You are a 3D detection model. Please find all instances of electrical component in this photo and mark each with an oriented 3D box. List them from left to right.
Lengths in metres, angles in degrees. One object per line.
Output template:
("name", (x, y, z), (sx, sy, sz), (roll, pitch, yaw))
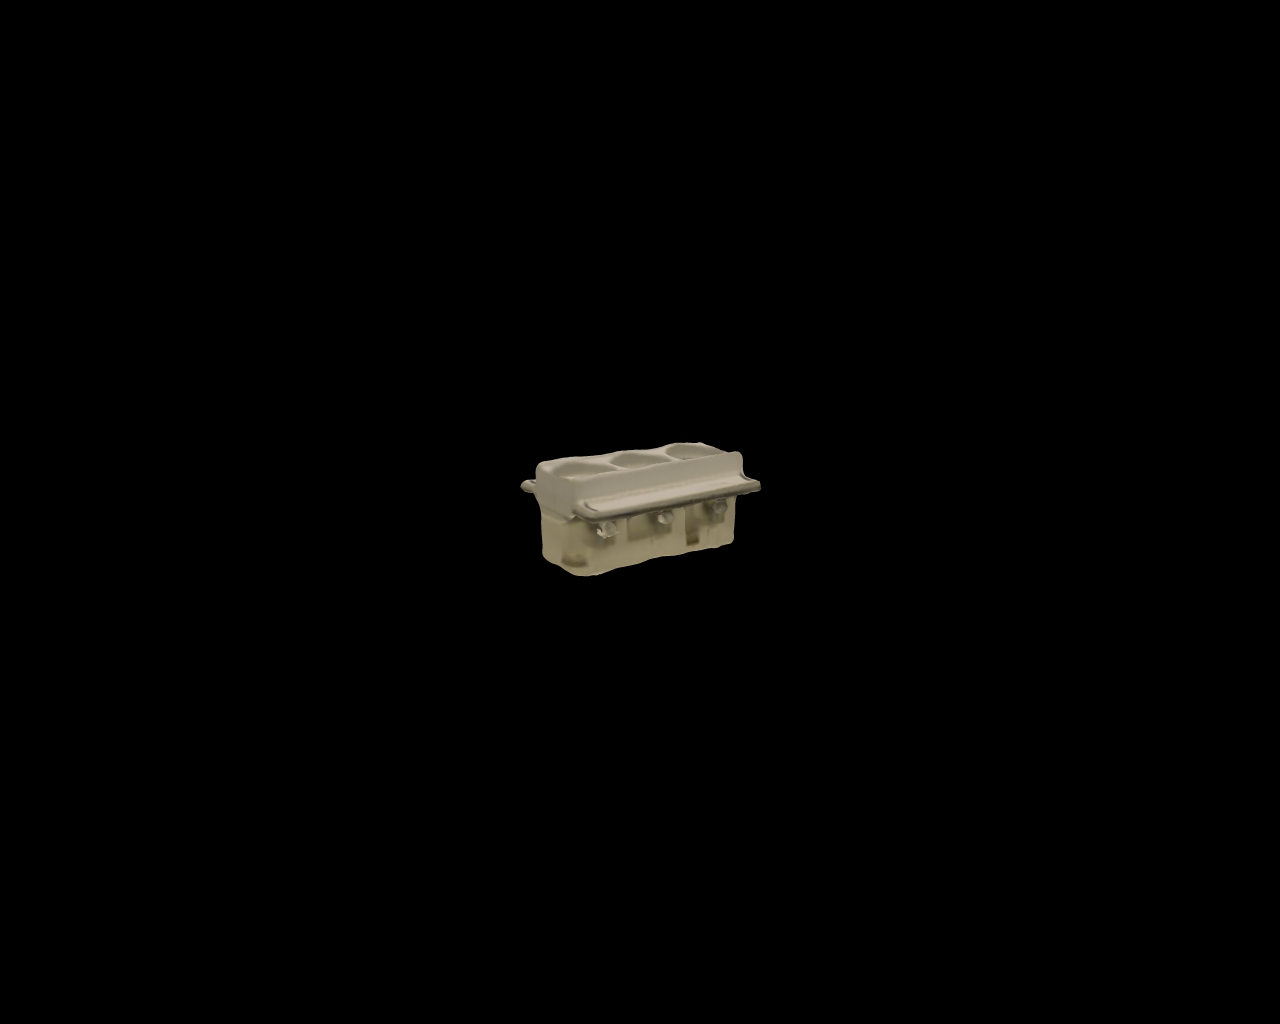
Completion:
("electrical component", (0.001, -0.003, 0.650), (0.121, 0.063, 0.079), (-10, 18, -33))
